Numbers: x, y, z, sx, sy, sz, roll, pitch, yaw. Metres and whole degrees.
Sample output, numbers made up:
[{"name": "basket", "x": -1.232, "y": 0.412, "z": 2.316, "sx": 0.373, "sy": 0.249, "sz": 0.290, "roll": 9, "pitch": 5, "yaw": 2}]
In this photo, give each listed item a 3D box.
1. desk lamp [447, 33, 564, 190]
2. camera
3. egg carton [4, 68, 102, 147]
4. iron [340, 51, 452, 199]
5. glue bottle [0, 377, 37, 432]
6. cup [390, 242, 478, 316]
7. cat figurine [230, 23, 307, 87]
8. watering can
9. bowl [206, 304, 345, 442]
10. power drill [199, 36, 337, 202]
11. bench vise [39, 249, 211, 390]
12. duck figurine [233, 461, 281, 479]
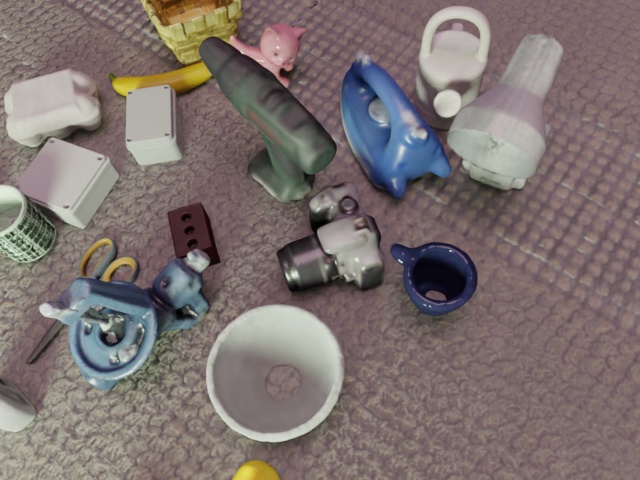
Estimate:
[{"name": "desk lamp", "x": 0.255, "y": -0.157, "z": 0.777, "sx": 0.117, "sy": 0.214, "sz": 0.203, "roll": 25, "pitch": 68, "yaw": 16}, {"name": "camera", "x": 0.007, "y": 0.003, "z": 0.777, "sx": 0.137, "sy": 0.101, "sz": 0.143, "roll": -19, "pitch": 64, "yaw": -5}, {"name": "egg carton", "x": -0.433, "y": -0.215, "z": 0.931, "sx": 0.150, "sy": 0.069, "sz": 0.107, "roll": -18, "pitch": 64, "yaw": -5}, {"name": "iron", "x": 0.092, "y": -0.196, "z": 0.847, "sx": 0.119, "sy": 0.141, "sz": 0.258, "roll": -25, "pitch": 65, "yaw": -8}, {"name": "glue bottle", "x": -0.407, "y": 0.181, "z": 0.677, "sx": 0.078, "sy": 0.173, "sz": 0.037, "roll": 38, "pitch": 72, "yaw": 20}, {"name": "cup", "x": 0.140, "y": 0.055, "z": 0.746, "sx": 0.117, "sy": 0.095, "sz": 0.092, "roll": 32, "pitch": 70, "yaw": 18}, {"name": "cat figurine", "x": -0.084, "y": -0.309, "z": 0.927, "sx": 0.127, "sy": 0.118, "sz": 0.067, "roll": 6, "pitch": 64, "yaw": 7}, {"name": "watering can", "x": 0.195, "y": -0.253, "z": 0.839, "sx": 0.101, "sy": 0.194, "sz": 0.172, "roll": -11, "pitch": 64, "yaw": -1}, {"name": "bowl", "x": -0.052, "y": 0.169, "z": 0.714, "sx": 0.167, "sy": 0.075, "sz": 0.167, "roll": -1, "pitch": 64, "yaw": 3}, {"name": "power drill", "x": -0.070, "y": -0.152, "z": 0.798, "sx": 0.229, "sy": 0.208, "sz": 0.076, "roll": 40, "pitch": 73, "yaw": 20}, {"name": "bench vise", "x": -0.236, "y": 0.072, "z": 0.693, "sx": 0.121, "sy": 0.220, "sz": 0.207, "roll": 24, "pitch": 68, "yaw": 15}, {"name": "duck figurine", "x": -0.077, "y": 0.302, "z": 0.644, "sx": 0.077, "sy": 0.086, "sz": 0.104, "roll": -4, "pitch": 64, "yaw": 2}]
